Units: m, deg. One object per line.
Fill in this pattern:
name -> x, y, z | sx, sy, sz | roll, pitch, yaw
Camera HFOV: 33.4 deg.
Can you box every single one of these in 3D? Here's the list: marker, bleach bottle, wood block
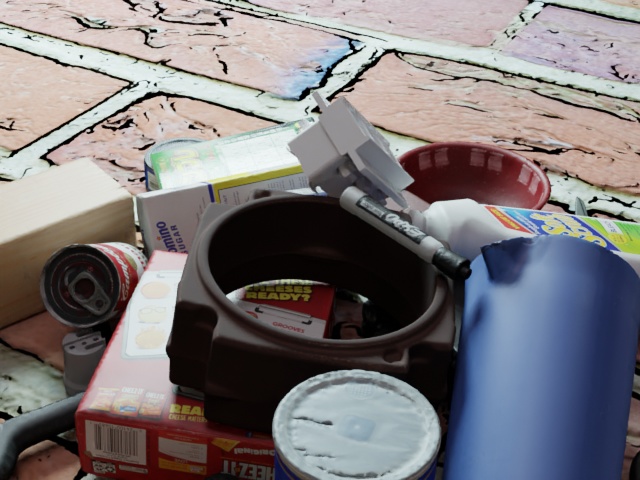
marker -> 0.063, -0.004, 0.791 | 0.020, 0.020, 0.121 | -28, 50, -36
bleach bottle -> 0.190, 0.012, 0.920 | 0.250, 0.068, 0.102 | 9, 26, -8
wood block -> -0.276, 0.010, 0.957 | 0.205, 0.090, 0.091 | -23, 42, -32

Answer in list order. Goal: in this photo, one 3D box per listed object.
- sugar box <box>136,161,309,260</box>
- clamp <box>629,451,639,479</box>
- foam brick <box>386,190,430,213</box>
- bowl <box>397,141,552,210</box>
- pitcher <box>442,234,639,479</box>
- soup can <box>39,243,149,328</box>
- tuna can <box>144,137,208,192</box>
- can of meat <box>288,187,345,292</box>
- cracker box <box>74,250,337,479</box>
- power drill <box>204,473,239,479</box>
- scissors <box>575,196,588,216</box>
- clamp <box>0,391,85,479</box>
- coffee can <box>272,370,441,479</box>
sugar box -> -0.077, -0.014, 0.992 | 0.176, 0.093, 0.048 | -12, 9, -18
clamp -> 0.301, 0.169, 0.786 | 0.165, 0.036, 0.209 | 22, 42, 27
foam brick -> 0.075, 0.004, 0.987 | 0.052, 0.078, 0.051 | -26, 44, -32
bowl -> 0.147, -0.038, 1.069 | 0.162, 0.055, 0.162 | 1, 34, -1
pitcher -> 0.157, 0.130, 0.740 | 0.149, 0.145, 0.242 | 14, 52, 4
soup can -> -0.186, 0.036, 0.904 | 0.068, 0.068, 0.102 | 6, 2, 7
tuna can -> -0.144, -0.076, 1.136 | 0.086, 0.034, 0.086 | 1, 34, -1
can of meat -> -0.006, 0.001, 0.965 | 0.083, 0.102, 0.058 | -8, 9, -22
cracker box -> -0.080, 0.102, 0.843 | 0.164, 0.072, 0.213 | 7, 34, 5
power drill -> -0.149, 0.212, 0.690 | 0.188, 0.057, 0.184 | 7, 35, 9
scissors -> 0.277, 0.018, 1.026 | 0.096, 0.016, 0.201 | 14, 36, 16
clamp -> -0.259, 0.144, 0.804 | 0.120, 0.039, 0.171 | 20, 39, 29
coffee can -> 0.021, 0.169, 0.684 | 0.103, 0.140, 0.103 | 1, 34, -1
